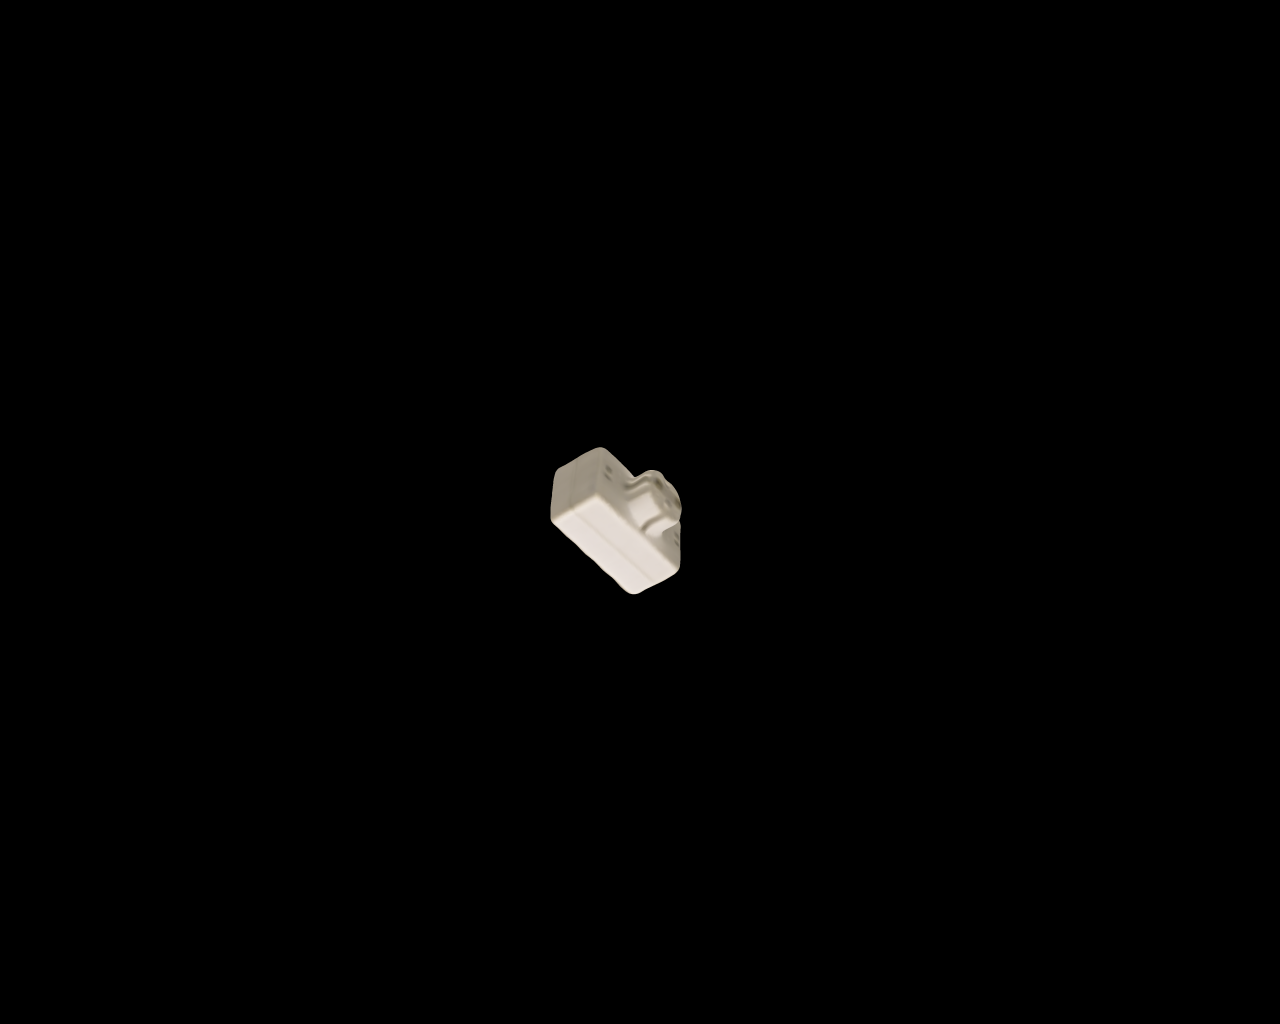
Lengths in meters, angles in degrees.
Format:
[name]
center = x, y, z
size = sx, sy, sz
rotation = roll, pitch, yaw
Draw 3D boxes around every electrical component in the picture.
[electrical component]
center = 0.001, -0.003, 0.650
size = 0.075, 0.047, 0.083
rotation = -29, -54, 24
